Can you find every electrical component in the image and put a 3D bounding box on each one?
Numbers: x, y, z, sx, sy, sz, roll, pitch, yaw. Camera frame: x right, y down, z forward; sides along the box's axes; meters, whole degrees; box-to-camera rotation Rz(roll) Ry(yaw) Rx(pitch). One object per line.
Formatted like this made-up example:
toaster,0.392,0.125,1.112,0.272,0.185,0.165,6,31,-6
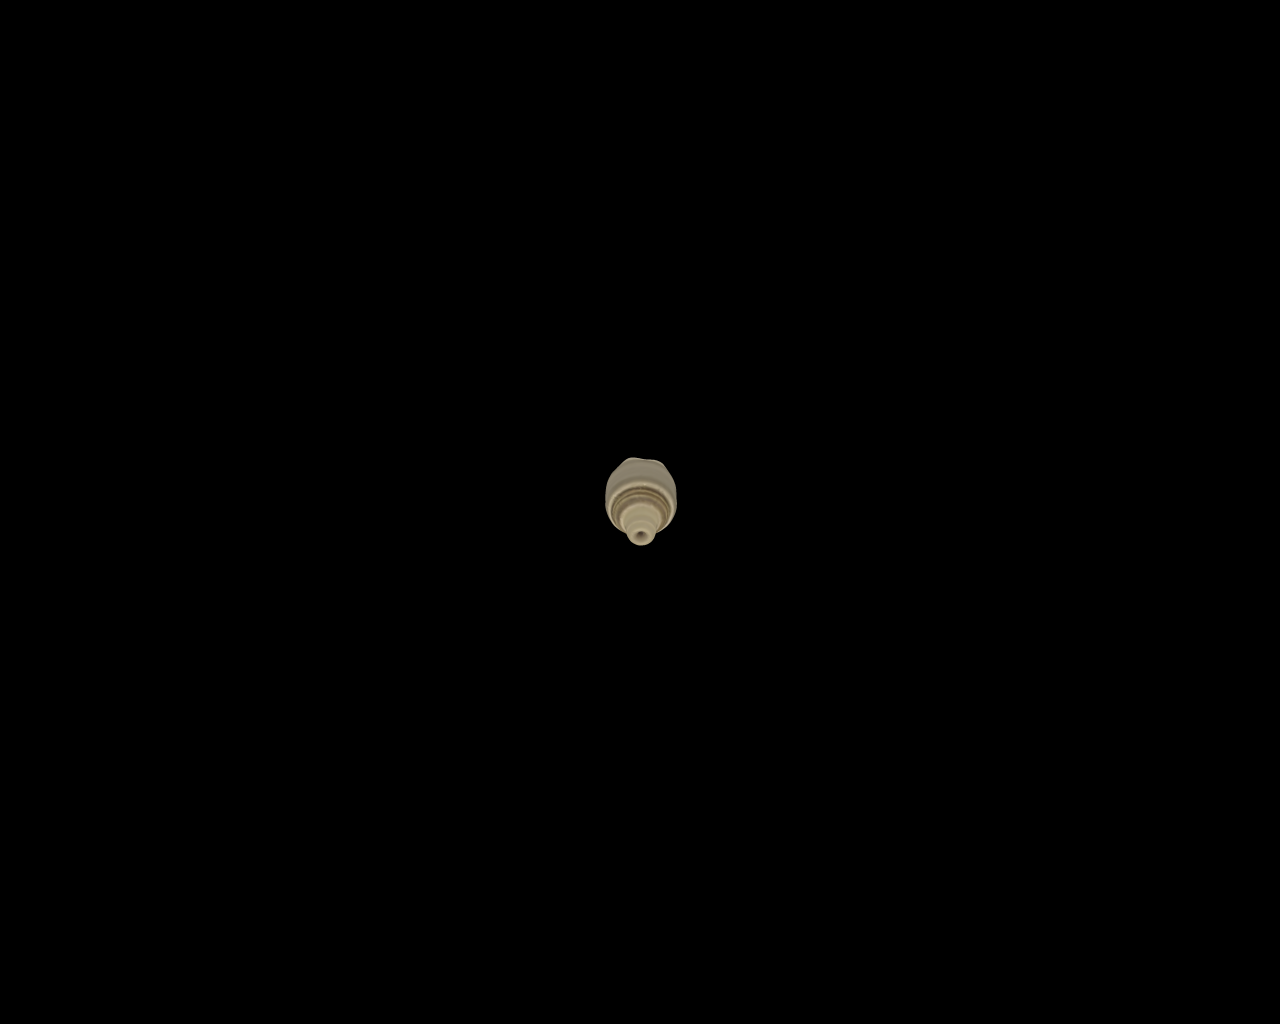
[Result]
electrical component,0.001,-0.003,0.650,0.043,0.043,0.062,0,35,0
